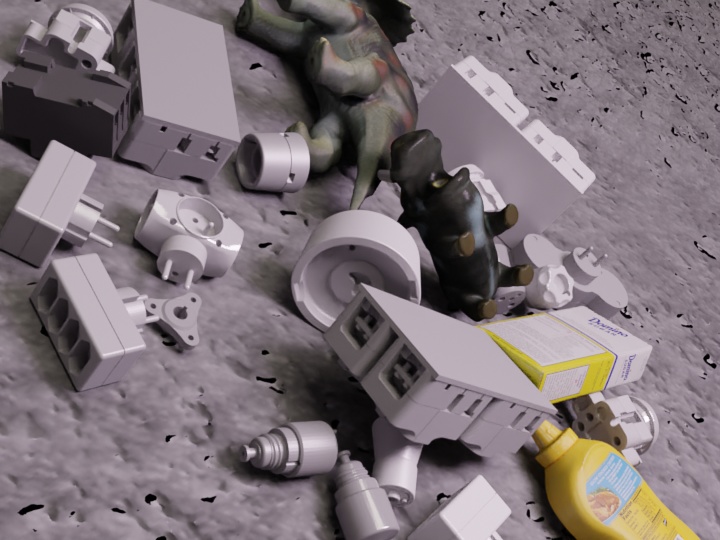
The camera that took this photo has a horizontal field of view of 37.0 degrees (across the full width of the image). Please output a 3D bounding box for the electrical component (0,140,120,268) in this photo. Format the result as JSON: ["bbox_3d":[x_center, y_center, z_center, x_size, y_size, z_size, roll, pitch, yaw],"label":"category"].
[{"bbox_3d":[-0.218,-0.041,0.808,0.076,0.047,0.083,28,41,-17],"label":"electrical component"}]

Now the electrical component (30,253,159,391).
[{"bbox_3d":[-0.180,0.033,0.772,0.076,0.047,0.083,-12,63,-45],"label":"electrical component"}]

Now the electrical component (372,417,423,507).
[{"bbox_3d":[0.028,0.151,0.843,0.044,0.044,0.065,26,46,-19],"label":"electrical component"}]

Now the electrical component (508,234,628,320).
[{"bbox_3d":[0.224,0.002,1.116,0.138,0.073,0.052,25,42,-20],"label":"electrical component"}]

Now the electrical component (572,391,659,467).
[{"bbox_3d":[0.243,0.149,1.010,0.057,0.058,0.078,-5,58,-39],"label":"electrical component"}]

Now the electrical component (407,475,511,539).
[{"bbox_3d":[0.090,0.212,0.833,0.076,0.047,0.066,50,39,9],"label":"electrical component"}]

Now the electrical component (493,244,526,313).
[{"bbox_3d":[0.134,0.009,1.058,0.045,0.045,0.055,3,53,-38],"label":"electrical component"}]

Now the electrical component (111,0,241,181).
[{"bbox_3d":[-0.166,-0.157,0.946,0.089,0.061,0.150,13,47,-31],"label":"electrical component"}]

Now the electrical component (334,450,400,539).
[{"bbox_3d":[0.000,0.172,0.800,0.040,0.040,0.078,2,54,-39],"label":"electrical component"}]

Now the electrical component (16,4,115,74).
[{"bbox_3d":[-0.244,-0.189,0.916,0.078,0.058,0.057,28,44,-17],"label":"electrical component"}]

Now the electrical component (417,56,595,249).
[{"bbox_3d":[0.144,-0.123,1.139,0.186,0.105,0.060,45,39,4],"label":"electrical component"}]

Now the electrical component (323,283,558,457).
[{"bbox_3d":[0.065,0.086,0.866,0.186,0.060,0.105,22,22,-50],"label":"electrical component"}]

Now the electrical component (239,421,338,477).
[{"bbox_3d":[-0.053,0.133,0.792,0.078,0.040,0.040,3,53,-38],"label":"electrical component"}]

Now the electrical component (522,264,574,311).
[{"bbox_3d":[0.178,0.020,1.070,0.043,0.062,0.043,10,72,-34],"label":"electrical component"}]

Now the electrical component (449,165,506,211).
[{"bbox_3d":[0.110,-0.070,1.101,0.078,0.058,0.057,-8,63,-44],"label":"electrical component"}]

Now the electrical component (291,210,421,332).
[{"bbox_3d":[0.000,0.000,0.909,0.108,0.108,0.060,31,34,-13],"label":"electrical component"}]

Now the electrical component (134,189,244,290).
[{"bbox_3d":[-0.139,-0.017,0.854,0.077,0.044,0.079,26,41,-19],"label":"electrical component"}]

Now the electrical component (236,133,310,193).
[{"bbox_3d":[-0.080,-0.097,0.970,0.047,0.055,0.055,-2,56,-36],"label":"electrical component"}]
